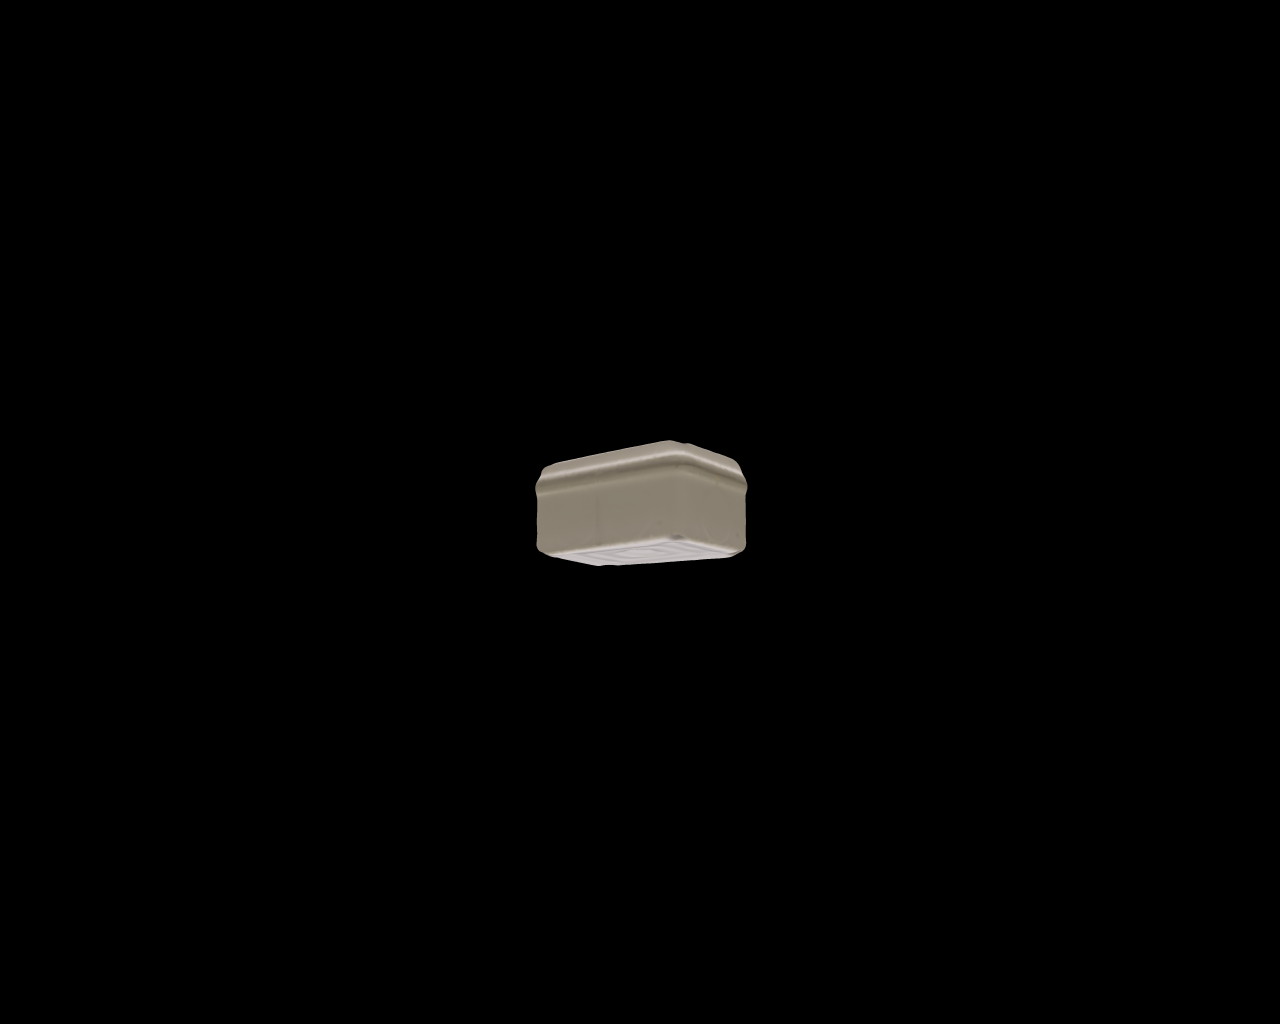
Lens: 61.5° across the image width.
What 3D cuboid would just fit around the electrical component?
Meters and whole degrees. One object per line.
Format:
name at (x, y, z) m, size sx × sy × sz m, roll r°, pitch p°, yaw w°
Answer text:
electrical component at (0.001, -0.003, 0.650) m, size 0.113 × 0.057 × 0.078 m, roll -8°, pitch -14°, yaw 35°
